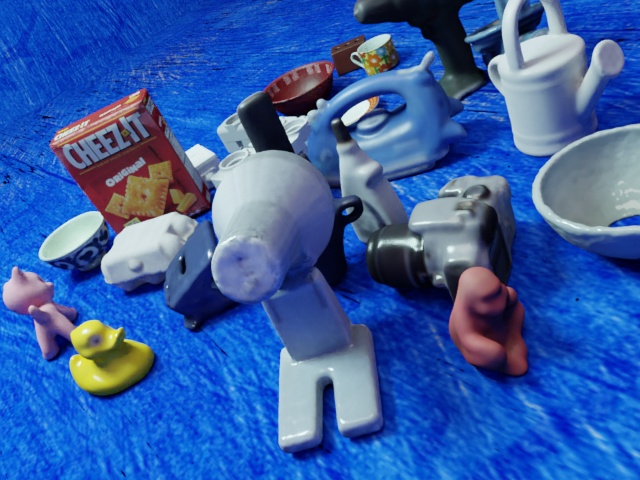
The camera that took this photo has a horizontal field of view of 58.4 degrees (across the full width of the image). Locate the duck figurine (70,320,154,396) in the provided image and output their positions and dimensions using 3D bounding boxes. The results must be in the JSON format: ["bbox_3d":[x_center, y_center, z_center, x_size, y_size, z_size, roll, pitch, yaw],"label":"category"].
[{"bbox_3d":[-0.266,0.135,0.692,0.104,0.086,0.077,-15,35,18],"label":"duck figurine"}]

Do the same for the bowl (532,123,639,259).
[{"bbox_3d":[0.293,-0.035,0.538,0.167,0.075,0.167,-19,34,13],"label":"bowl"}]

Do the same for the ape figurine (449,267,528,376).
[{"bbox_3d":[0.143,0.063,0.493,0.078,0.092,0.075,-42,36,-21],"label":"ape figurine"}]

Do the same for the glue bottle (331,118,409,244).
[{"bbox_3d":[0.051,-0.065,0.660,0.077,0.173,0.037,14,51,46],"label":"glue bottle"}]

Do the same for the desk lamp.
[{"bbox_3d":[-0.026,0.044,0.528,0.118,0.214,0.203,-20,33,11],"label":"desk lamp"}]

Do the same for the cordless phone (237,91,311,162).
[{"bbox_3d":[-0.090,-0.102,0.801,0.148,0.185,0.093,-38,34,-16],"label":"cordless phone"}]

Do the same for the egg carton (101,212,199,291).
[{"bbox_3d":[-0.251,0.019,0.856,0.150,0.070,0.107,-16,35,18],"label":"egg carton"}]

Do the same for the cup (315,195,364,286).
[{"bbox_3d":[0.006,0.002,0.672,0.117,0.095,0.091,-25,33,4],"label":"cup"}]

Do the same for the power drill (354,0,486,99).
[{"bbox_3d":[0.177,-0.319,0.888,0.230,0.209,0.075,-35,34,-12],"label":"power drill"}]

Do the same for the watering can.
[{"bbox_3d":[0.271,-0.206,0.679,0.172,0.194,0.101,4,44,39],"label":"watering can"}]

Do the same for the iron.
[{"bbox_3d":[0.070,-0.167,0.818,0.257,0.142,0.118,-14,35,20],"label":"iron"}]

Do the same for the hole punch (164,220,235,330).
[{"bbox_3d":[-0.158,0.042,0.738,0.101,0.091,0.108,-28,33,-1],"label":"hole punch"}]

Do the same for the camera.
[{"bbox_3d":[0.121,-0.004,0.593,0.136,0.101,0.143,-4,40,32],"label":"camera"}]

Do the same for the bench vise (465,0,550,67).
[{"bbox_3d":[0.283,-0.321,0.805,0.121,0.220,0.206,-36,34,-12],"label":"bench vise"}]

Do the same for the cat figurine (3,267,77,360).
[{"bbox_3d":[-0.408,0.093,0.822,0.067,0.118,0.127,-39,34,-17],"label":"cat figurine"}]
